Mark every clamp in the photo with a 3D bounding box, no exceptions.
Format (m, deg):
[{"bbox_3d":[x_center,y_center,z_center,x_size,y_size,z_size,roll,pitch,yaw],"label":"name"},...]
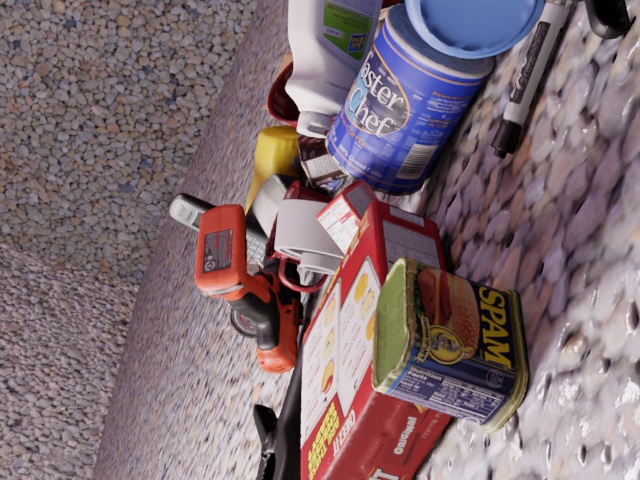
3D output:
[{"bbox_3d":[0.197,-0.210,0.727,0.171,0.039,0.120,-100,33,-66],"label":"clamp"},{"bbox_3d":[-0.035,0.204,1.094,0.210,0.036,0.165,-89,23,-50],"label":"clamp"}]

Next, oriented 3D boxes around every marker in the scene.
[{"bbox_3d":[0.157,-0.119,0.803,0.020,0.020,0.121,-134,64,-76],"label":"marker"}]

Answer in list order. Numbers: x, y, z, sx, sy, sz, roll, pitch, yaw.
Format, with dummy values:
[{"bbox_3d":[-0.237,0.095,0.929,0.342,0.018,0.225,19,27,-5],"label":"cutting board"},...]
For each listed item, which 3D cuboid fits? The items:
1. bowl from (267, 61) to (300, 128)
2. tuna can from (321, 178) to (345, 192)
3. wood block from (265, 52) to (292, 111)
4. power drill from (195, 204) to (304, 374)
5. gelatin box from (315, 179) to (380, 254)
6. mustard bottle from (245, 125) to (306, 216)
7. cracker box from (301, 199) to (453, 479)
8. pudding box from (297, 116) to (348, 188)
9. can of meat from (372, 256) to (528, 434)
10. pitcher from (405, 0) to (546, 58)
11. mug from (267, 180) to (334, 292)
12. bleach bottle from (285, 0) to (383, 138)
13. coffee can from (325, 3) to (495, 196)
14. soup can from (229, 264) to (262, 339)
[{"bbox_3d":[0.017,-0.182,1.307,0.162,0.055,0.162,-21,40,19],"label":"bowl"},{"bbox_3d":[0.016,-0.106,1.346,0.086,0.033,0.086,-161,90,-77],"label":"tuna can"},{"bbox_3d":[-0.010,-0.200,1.473,0.206,0.090,0.091,-130,61,-76],"label":"wood block"},{"bbox_3d":[-0.073,0.038,1.226,0.057,0.187,0.184,-15,54,19],"label":"power drill"},{"bbox_3d":[0.043,-0.005,0.968,0.030,0.089,0.073,-36,-2,-23],"label":"gelatin box"},{"bbox_3d":[-0.061,-0.061,1.481,0.096,0.058,0.192,-18,-55,-55],"label":"mustard bottle"},{"bbox_3d":[0.045,0.095,0.845,0.213,0.072,0.164,-92,24,-56],"label":"cracker box"},{"bbox_3d":[0.023,-0.106,1.193,0.113,0.090,0.039,-99,-11,-62],"label":"pudding box"},{"bbox_3d":[0.082,0.066,0.697,0.102,0.084,0.058,-85,19,-49],"label":"can of meat"},{"bbox_3d":[0.123,-0.261,0.886,0.145,0.149,0.242,-24,33,18],"label":"pitcher"},{"bbox_3d":[-0.008,0.001,1.177,0.093,0.081,0.117,144,144,-68],"label":"mug"},{"bbox_3d":[0.009,-0.224,1.013,0.068,0.102,0.251,8,86,60],"label":"bleach bottle"},{"bbox_3d":[0.078,-0.125,0.956,0.102,0.102,0.140,-87,20,-52],"label":"coffee can"},{"bbox_3d":[-0.089,0.081,1.436,0.102,0.068,0.068,-102,33,-69],"label":"soup can"}]
